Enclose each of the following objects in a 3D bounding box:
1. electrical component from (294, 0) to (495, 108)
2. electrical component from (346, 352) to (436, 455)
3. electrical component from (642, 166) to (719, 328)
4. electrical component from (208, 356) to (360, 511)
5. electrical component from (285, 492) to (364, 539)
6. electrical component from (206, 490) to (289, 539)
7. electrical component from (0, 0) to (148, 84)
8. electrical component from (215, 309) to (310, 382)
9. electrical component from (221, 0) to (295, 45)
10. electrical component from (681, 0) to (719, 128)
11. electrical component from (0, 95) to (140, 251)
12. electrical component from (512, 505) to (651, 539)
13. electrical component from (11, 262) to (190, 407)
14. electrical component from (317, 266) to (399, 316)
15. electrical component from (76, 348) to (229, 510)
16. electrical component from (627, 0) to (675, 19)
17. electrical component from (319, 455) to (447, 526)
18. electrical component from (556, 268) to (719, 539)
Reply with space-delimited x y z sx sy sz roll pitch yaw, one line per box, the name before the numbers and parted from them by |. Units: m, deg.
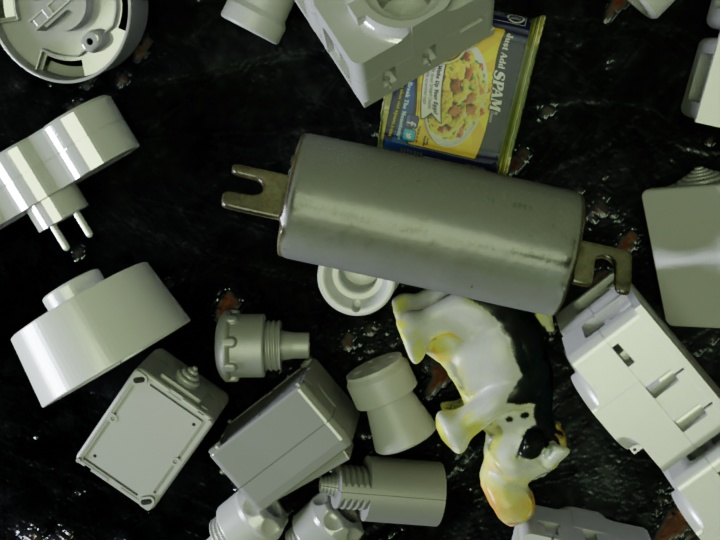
electrical component | 0.000 -0.184 0.610 0.089 0.061 0.150 -30 74 -4
electrical component | 0.020 0.088 0.714 0.045 0.045 0.055 -23 98 10
electrical component | 0.227 -0.014 0.647 0.048 0.100 0.099 -21 102 -35
electrical component | -0.051 0.115 0.719 0.096 0.061 0.061 -38 96 12
electrical component | -0.031 0.185 0.742 0.043 0.043 0.062 43 105 -4
electrical component | -0.084 0.180 0.746 0.062 0.043 0.043 -40 96 13
electrical component | -0.182 -0.167 0.669 0.099 0.064 0.099 1 102 6
electrical component | -0.064 0.050 0.716 0.062 0.048 0.048 0 102 -1
electrical component | -0.059 -0.170 0.669 0.040 0.040 0.046 27 99 0
electrical component | 0.298 -0.120 0.632 0.186 0.060 0.105 13 103 3
electrical component | -0.203 -0.049 0.703 0.138 0.052 0.073 -28 98 12
electrical component | 0.147 0.194 0.719 0.089 0.055 0.050 11 103 3
electrical component | -0.171 0.035 0.693 0.108 0.108 0.060 -30 91 11
electrical component | 0.000 0.000 0.696 0.055 0.047 0.055 1 102 6
electrical component | -0.134 0.099 0.724 0.062 0.061 0.096 35 103 -2
electrical component | 0.151 -0.221 0.629 0.138 0.052 0.073 43 103 -4
electrical component | 0.013 0.146 0.719 0.081 0.043 0.043 7 103 -11
electrical component | 0.200 0.096 0.666 0.060 0.105 0.186 -40 96 13
